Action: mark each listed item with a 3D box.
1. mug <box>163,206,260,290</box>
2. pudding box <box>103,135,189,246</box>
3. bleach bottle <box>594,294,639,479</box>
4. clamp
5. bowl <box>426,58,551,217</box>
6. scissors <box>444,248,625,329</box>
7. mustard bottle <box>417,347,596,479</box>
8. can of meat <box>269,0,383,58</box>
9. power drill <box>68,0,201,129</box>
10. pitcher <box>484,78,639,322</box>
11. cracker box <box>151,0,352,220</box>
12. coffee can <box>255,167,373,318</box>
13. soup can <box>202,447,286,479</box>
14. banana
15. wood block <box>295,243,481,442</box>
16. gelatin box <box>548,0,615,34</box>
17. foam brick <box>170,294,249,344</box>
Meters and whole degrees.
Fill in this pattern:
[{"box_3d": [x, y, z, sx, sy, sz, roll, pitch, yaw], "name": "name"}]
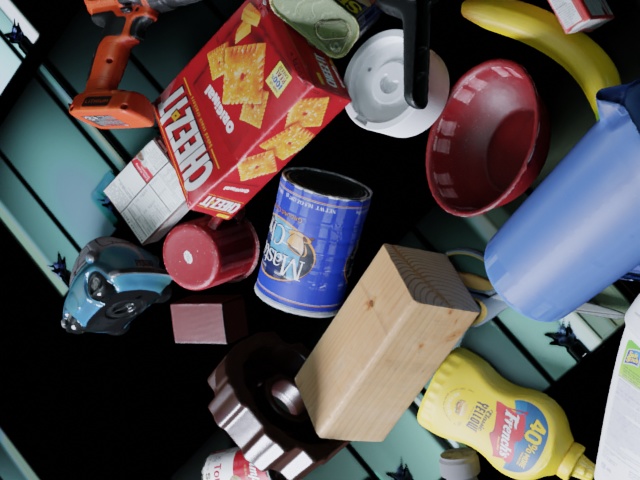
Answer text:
[{"box_3d": [-0.125, 0.004, 1.256, 0.093, 0.081, 0.117, 41, 116, 15], "name": "mug"}, {"box_3d": [-0.202, -0.061, 1.310, 0.114, 0.039, 0.090, -42, 81, 30], "name": "pudding box"}, {"box_3d": [0.325, 0.143, 1.009, 0.103, 0.067, 0.251, 33, 131, 45], "name": "bleach bottle"}, {"box_3d": [0.100, -0.240, 1.063, 0.165, 0.036, 0.210, -52, 49, 17], "name": "clamp"}, {"box_3d": [0.177, -0.096, 1.065, 0.162, 0.055, 0.162, -27, 56, 49], "name": "bowl"}, {"box_3d": [0.211, 0.074, 1.127, 0.202, 0.016, 0.096, 27, 113, 22], "name": "scissors"}, {"box_3d": [0.204, 0.199, 1.131, 0.192, 0.058, 0.096, 29, 107, 20], "name": "mustard bottle"}, {"box_3d": [0.011, -0.250, 1.119, 0.102, 0.083, 0.058, 39, 133, 1], "name": "can of meat"}, {"box_3d": [-0.212, -0.225, 1.235, 0.185, 0.057, 0.187, 1, 74, 37], "name": "power drill"}, {"box_3d": [0.271, -0.020, 0.994, 0.243, 0.144, 0.149, -50, 55, 44], "name": "pitcher"}, {"box_3d": [-0.083, -0.152, 1.176, 0.214, 0.072, 0.164, -41, 55, 28], "name": "cracker box"}, {"box_3d": [-0.008, 0.001, 1.181, 0.103, 0.102, 0.140, 22, 109, 23], "name": "coffee can"}, {"box_3d": [-0.084, 0.282, 1.298, 0.102, 0.068, 0.068, -19, 91, 31], "name": "soup can"}, {"box_3d": [0.227, -0.186, 1.042, 0.198, 0.069, 0.037, 46, 155, 20], "name": "banana"}, {"box_3d": [0.067, 0.114, 1.144, 0.206, 0.090, 0.091, -58, 38, 30], "name": "wood block"}, {"box_3d": [0.239, -0.234, 1.009, 0.030, 0.089, 0.073, -31, 85, 32], "name": "gelatin box"}, {"box_3d": [-0.135, 0.096, 1.296, 0.078, 0.052, 0.051, -2, 99, 29], "name": "foam brick"}]
